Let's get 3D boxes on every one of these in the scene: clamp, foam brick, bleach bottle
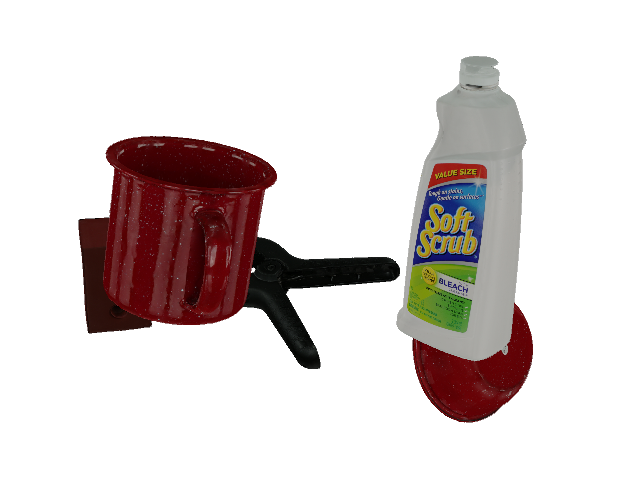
[{"bbox_3d":[-0.047,0.046,1.035,0.210,0.036,0.164,15,39,20],"label":"clamp"},{"bbox_3d":[-0.164,0.026,0.853,0.053,0.078,0.051,-5,27,-13],"label":"foam brick"},{"bbox_3d":[0.118,-0.029,0.886,0.103,0.251,0.067,22,34,38],"label":"bleach bottle"}]

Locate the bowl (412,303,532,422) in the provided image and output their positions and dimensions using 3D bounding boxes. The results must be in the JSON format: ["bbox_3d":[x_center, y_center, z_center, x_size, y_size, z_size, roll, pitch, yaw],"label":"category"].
[{"bbox_3d":[0.176,0.115,1.143,0.161,0.162,0.055,0,-5,-36],"label":"bowl"}]

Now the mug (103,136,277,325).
[{"bbox_3d":[-0.071,-0.001,0.580,0.093,0.081,0.117,1,22,-25],"label":"mug"}]
